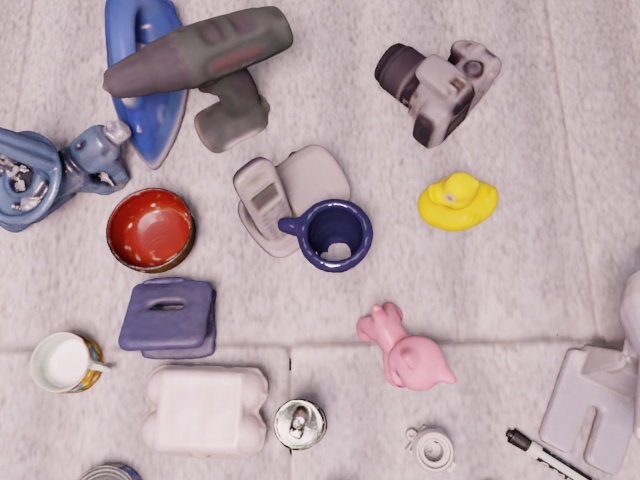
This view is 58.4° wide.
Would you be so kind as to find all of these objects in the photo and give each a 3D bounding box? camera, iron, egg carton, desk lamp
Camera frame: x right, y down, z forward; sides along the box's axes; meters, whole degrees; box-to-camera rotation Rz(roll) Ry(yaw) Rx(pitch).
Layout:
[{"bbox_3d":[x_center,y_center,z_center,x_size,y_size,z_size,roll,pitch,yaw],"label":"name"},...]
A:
[{"bbox_3d":[0.154,-0.225,0.786,0.136,0.101,0.143,41,79,13],"label":"camera"},{"bbox_3d":[-0.251,-0.241,0.785,0.118,0.141,0.258,-8,73,0],"label":"iron"},{"bbox_3d":[-0.136,0.205,0.683,0.150,0.069,0.107,0,73,2],"label":"egg carton"},{"bbox_3d":[0.346,0.144,0.608,0.117,0.213,0.203,24,75,9],"label":"desk lamp"}]

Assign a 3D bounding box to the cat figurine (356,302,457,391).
[{"bbox_3d":[0.098,0.127,0.673,0.067,0.118,0.127,-34,75,-8],"label":"cat figurine"}]

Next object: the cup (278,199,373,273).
[{"bbox_3d":[0.007,0.003,0.726,0.117,0.095,0.092,11,74,6],"label":"cup"}]

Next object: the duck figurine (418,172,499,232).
[{"bbox_3d":[0.183,-0.058,0.742,0.104,0.086,0.077,-5,73,1],"label":"duck figurine"}]

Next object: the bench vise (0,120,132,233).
[{"bbox_3d":[-0.351,-0.109,0.708,0.121,0.220,0.207,40,79,13],"label":"bench vise"}]

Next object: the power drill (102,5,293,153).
[{"bbox_3d":[-0.137,-0.198,0.733,0.230,0.208,0.075,-31,74,-7],"label":"power drill"}]

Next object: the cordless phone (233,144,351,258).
[{"bbox_3d":[-0.036,-0.066,0.701,0.148,0.185,0.094,-43,76,-10],"label":"cordless phone"}]

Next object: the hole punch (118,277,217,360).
[{"bbox_3d":[-0.187,0.094,0.707,0.108,0.091,0.101,-3,73,2],"label":"hole punch"}]
